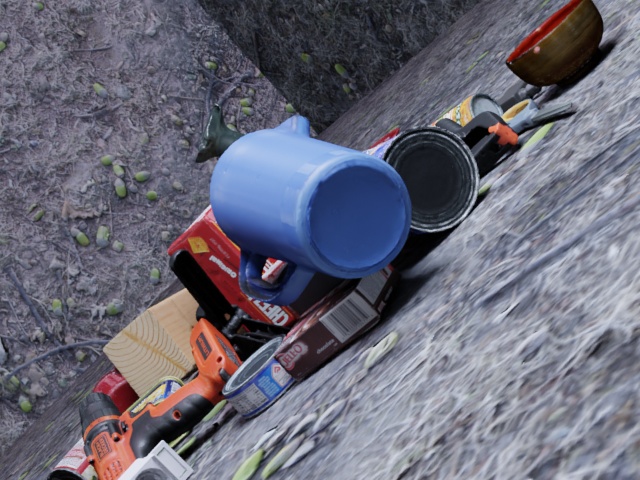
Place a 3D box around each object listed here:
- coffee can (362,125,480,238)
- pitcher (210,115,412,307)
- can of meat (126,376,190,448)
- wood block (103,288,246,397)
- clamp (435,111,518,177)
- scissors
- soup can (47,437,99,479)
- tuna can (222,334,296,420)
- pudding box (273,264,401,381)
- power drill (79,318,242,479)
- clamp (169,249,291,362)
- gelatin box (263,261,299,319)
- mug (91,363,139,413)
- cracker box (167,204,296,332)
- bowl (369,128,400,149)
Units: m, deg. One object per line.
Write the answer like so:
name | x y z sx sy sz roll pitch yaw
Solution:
coffee can | 0.085 -0.052 1.070 0.102 0.103 0.140 -45 7 -14
pitcher | -0.013 -0.024 1.001 0.145 0.149 0.243 -28 16 -15
can of meat | -0.189 0.211 1.210 0.102 0.057 0.084 -42 9 3
wood block | -0.168 0.117 1.352 0.090 0.091 0.205 -40 -4 24
clamp | 0.157 -0.103 1.157 0.172 0.039 0.120 -27 44 55
scissors | 0.208 -0.116 1.123 0.096 0.016 0.201 -44 7 8
soup can | -0.265 0.265 1.258 0.069 0.068 0.102 -38 8 36
tuna can | -0.053 0.130 1.025 0.086 0.033 0.086 -41 8 7
pudding box | 0.016 0.070 0.983 0.114 0.039 0.090 -39 8 28
power drill | -0.168 0.171 1.117 0.187 0.057 0.185 -43 35 0
clamp | -0.086 0.096 1.163 0.036 0.165 0.210 -52 -14 -20
gelatin box | -0.010 0.039 1.172 0.089 0.073 0.030 -46 9 -31
mug | -0.246 0.202 1.375 0.093 0.117 0.082 -9 1 -20
cracker box | -0.083 0.020 1.319 0.072 0.164 0.213 -43 6 17
bowl | 0.072 -0.090 1.555 0.162 0.055 0.162 -42 7 6
